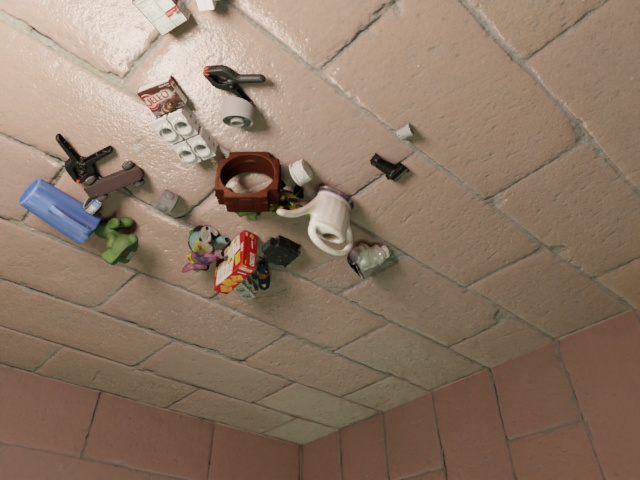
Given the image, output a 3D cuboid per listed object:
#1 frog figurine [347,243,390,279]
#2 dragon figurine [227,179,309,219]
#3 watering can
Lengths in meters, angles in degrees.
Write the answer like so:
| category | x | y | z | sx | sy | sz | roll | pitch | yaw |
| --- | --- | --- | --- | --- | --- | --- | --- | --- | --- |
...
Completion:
| category | x | y | z | sx | sy | sz | roll | pitch | yaw |
| --- | --- | --- | --- | --- | --- | --- | --- | --- | --- |
| frog figurine | 0.191 | 0.061 | 2.042 | 0.160 | 0.124 | 0.135 | -41 | 127 | -10 |
| dragon figurine | -0.185 | -0.119 | 1.814 | 0.241 | 0.124 | 0.407 | -10 | 159 | 39 |
| watering can | 0.005 | -0.088 | 1.745 | 0.103 | 0.229 | 0.343 | -15 | 141 | 42 |
